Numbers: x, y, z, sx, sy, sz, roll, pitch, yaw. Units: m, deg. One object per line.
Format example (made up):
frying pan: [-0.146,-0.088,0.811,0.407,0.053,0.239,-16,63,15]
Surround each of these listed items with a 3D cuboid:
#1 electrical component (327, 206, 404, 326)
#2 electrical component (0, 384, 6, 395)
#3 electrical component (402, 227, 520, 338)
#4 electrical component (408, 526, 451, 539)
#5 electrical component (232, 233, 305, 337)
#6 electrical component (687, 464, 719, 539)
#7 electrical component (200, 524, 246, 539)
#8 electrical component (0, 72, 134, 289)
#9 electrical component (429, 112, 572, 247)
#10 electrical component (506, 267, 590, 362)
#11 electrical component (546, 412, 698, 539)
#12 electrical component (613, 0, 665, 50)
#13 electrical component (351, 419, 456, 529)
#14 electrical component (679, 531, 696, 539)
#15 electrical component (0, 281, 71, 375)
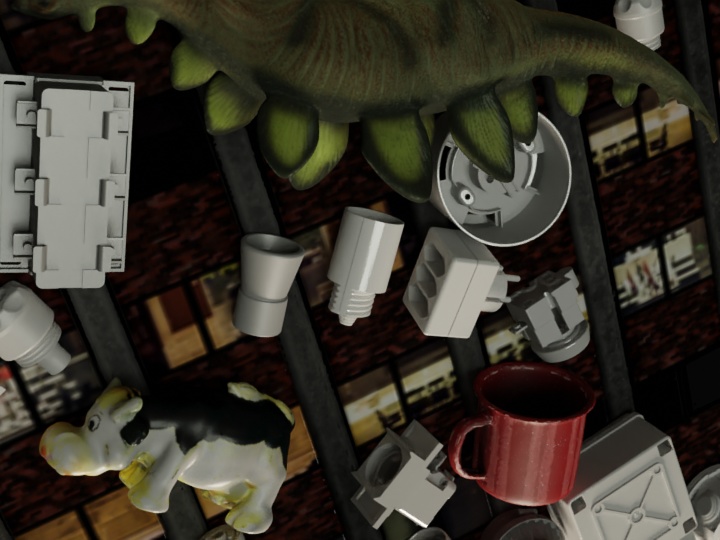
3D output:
electrical component: [0.000,0.000,0.759,0.043,0.043,0.081,9,104,-26]
electrical component: [-0.257,0.068,0.655,0.042,0.081,0.063,-44,96,-5]
electrical component: [0.082,0.011,0.789,0.077,0.047,0.065,6,120,-26]
electrical component: [0.057,0.261,0.871,0.079,0.044,0.077,-39,118,-7]
electrical component: [-0.065,0.012,0.737,0.044,0.044,0.065,4,110,-25]
electrical component: [0.334,0.221,0.976,0.080,0.051,0.080,-8,110,-21]
electrical component: [-0.094,0.222,0.794,0.044,0.044,0.065,-24,111,-15]
electrical component: [-0.177,-0.054,0.651,0.079,0.063,0.121,0,107,-24]
electrical component: [0.094,-0.072,0.764,0.099,0.064,0.099,-8,110,-21]
electrical component: [0.149,0.038,0.837,0.066,0.048,0.055,-33,110,-10]
electrical component: [0.219,0.195,0.914,0.109,0.056,0.108,-30,117,-12]
electrical component: [0.209,-0.176,0.797,0.035,0.035,0.061,-25,118,-15]
electrical component: [0.036,0.162,0.831,0.064,0.042,0.081,39,90,-31]
electrical component: [0.255,0.263,0.953,0.089,0.056,0.050,-34,117,-10]
electrical component: [-0.210,0.041,0.680,0.043,0.043,0.062,-42,120,-6]
